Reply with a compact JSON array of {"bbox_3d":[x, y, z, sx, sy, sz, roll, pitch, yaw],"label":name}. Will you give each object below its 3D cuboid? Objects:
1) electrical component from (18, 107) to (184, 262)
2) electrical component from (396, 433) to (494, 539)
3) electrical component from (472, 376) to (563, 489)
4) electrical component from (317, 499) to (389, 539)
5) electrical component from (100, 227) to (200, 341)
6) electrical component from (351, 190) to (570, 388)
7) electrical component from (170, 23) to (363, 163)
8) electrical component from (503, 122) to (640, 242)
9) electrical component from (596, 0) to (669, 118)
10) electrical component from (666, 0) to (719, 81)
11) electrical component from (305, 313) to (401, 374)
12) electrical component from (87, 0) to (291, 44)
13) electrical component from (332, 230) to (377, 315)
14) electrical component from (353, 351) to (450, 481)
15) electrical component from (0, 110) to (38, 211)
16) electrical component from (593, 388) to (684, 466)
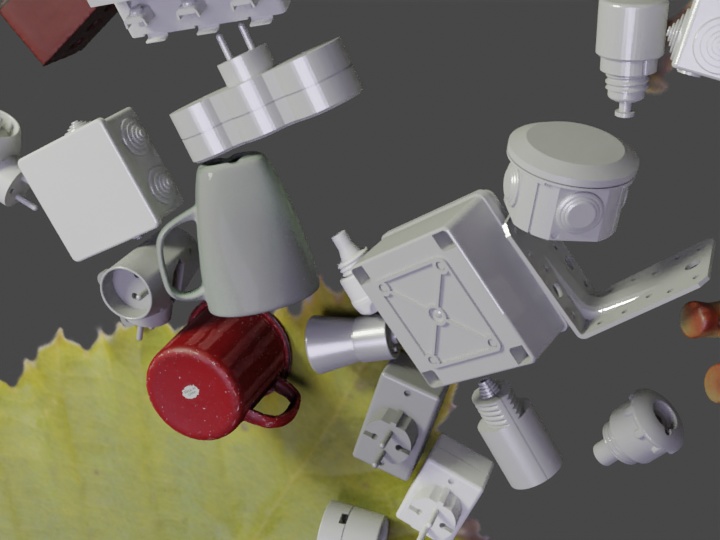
[{"bbox_3d":[-0.193,-0.065,0.810,0.100,0.048,0.099,-20,105,28],"label":"electrical component"},{"bbox_3d":[0.059,0.175,0.807,0.047,0.076,0.065,29,121,7],"label":"electrical component"},{"bbox_3d":[0.109,0.113,0.777,0.043,0.043,0.081,-24,103,29],"label":"electrical component"},{"bbox_3d":[-0.006,0.217,0.866,0.047,0.055,0.055,10,117,13],"label":"electrical component"},{"bbox_3d":[-0.160,0.017,0.819,0.043,0.077,0.079,19,120,12],"label":"electrical component"},{"bbox_3d":[0.066,0.015,0.721,0.109,0.056,0.108,-23,105,51],"label":"electrical component"},{"bbox_3d":[-0.073,-0.130,0.729,0.138,0.052,0.073,-18,106,27],"label":"electrical component"},{"bbox_3d":[0.129,-0.056,0.669,0.080,0.080,0.051,16,123,14],"label":"electrical component"},{"bbox_3d":[0.161,-0.130,0.643,0.040,0.040,0.078,7,116,19],"label":"electrical component"},{"bbox_3d":[0.220,-0.123,0.590,0.100,0.100,0.048,19,106,13],"label":"electrical component"},{"bbox_3d":[-0.003,0.052,0.795,0.065,0.044,0.044,-8,110,20],"label":"electrical component"},{"bbox_3d":[-0.106,-0.194,0.705,0.121,0.078,0.063,-3,134,23],"label":"electrical component"},{"bbox_3d":[0.000,0.000,0.772,0.035,0.035,0.061,-26,100,30],"label":"electrical component"},{"bbox_3d":[0.025,0.117,0.793,0.047,0.075,0.083,24,120,10],"label":"electrical component"},{"bbox_3d":[-0.283,-0.076,0.844,0.079,0.043,0.077,32,121,5],"label":"electrical component"},{"bbox_3d":[0.189,0.115,0.746,0.048,0.048,0.062,44,129,-2],"label":"electrical component"}]
